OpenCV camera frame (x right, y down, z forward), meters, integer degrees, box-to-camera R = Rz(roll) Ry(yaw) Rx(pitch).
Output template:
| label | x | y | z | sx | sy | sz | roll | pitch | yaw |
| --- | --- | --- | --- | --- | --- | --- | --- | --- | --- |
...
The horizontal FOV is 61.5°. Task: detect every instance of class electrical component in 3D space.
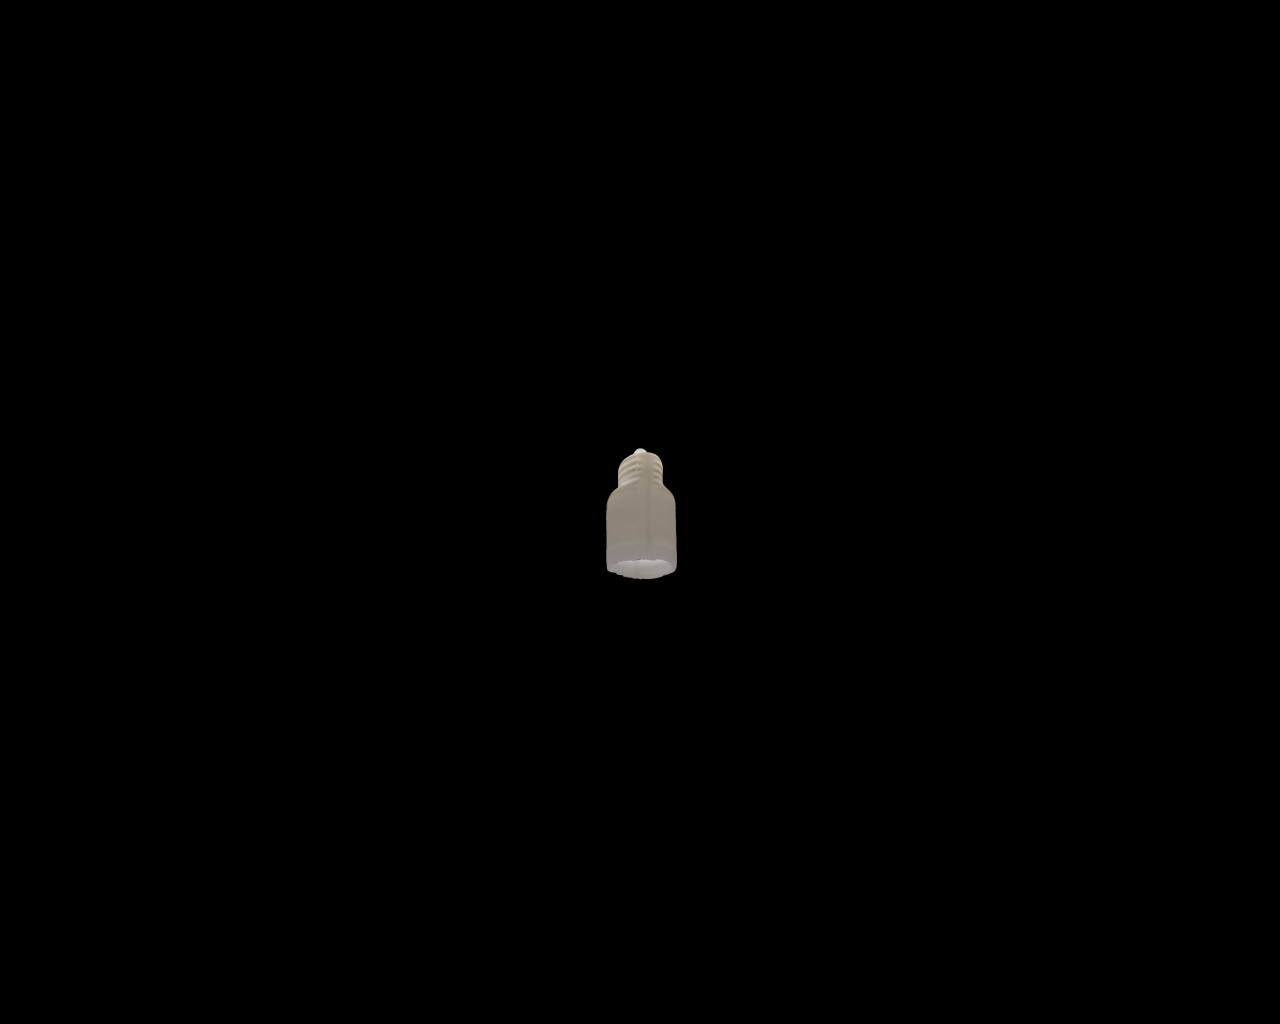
| label | x | y | z | sx | sy | sz | roll | pitch | yaw |
| --- | --- | --- | --- | --- | --- | --- | --- | --- | --- |
| electrical component | 0.001 | -0.003 | 0.650 | 0.043 | 0.081 | 0.043 | 0 | -19 | 0 |
